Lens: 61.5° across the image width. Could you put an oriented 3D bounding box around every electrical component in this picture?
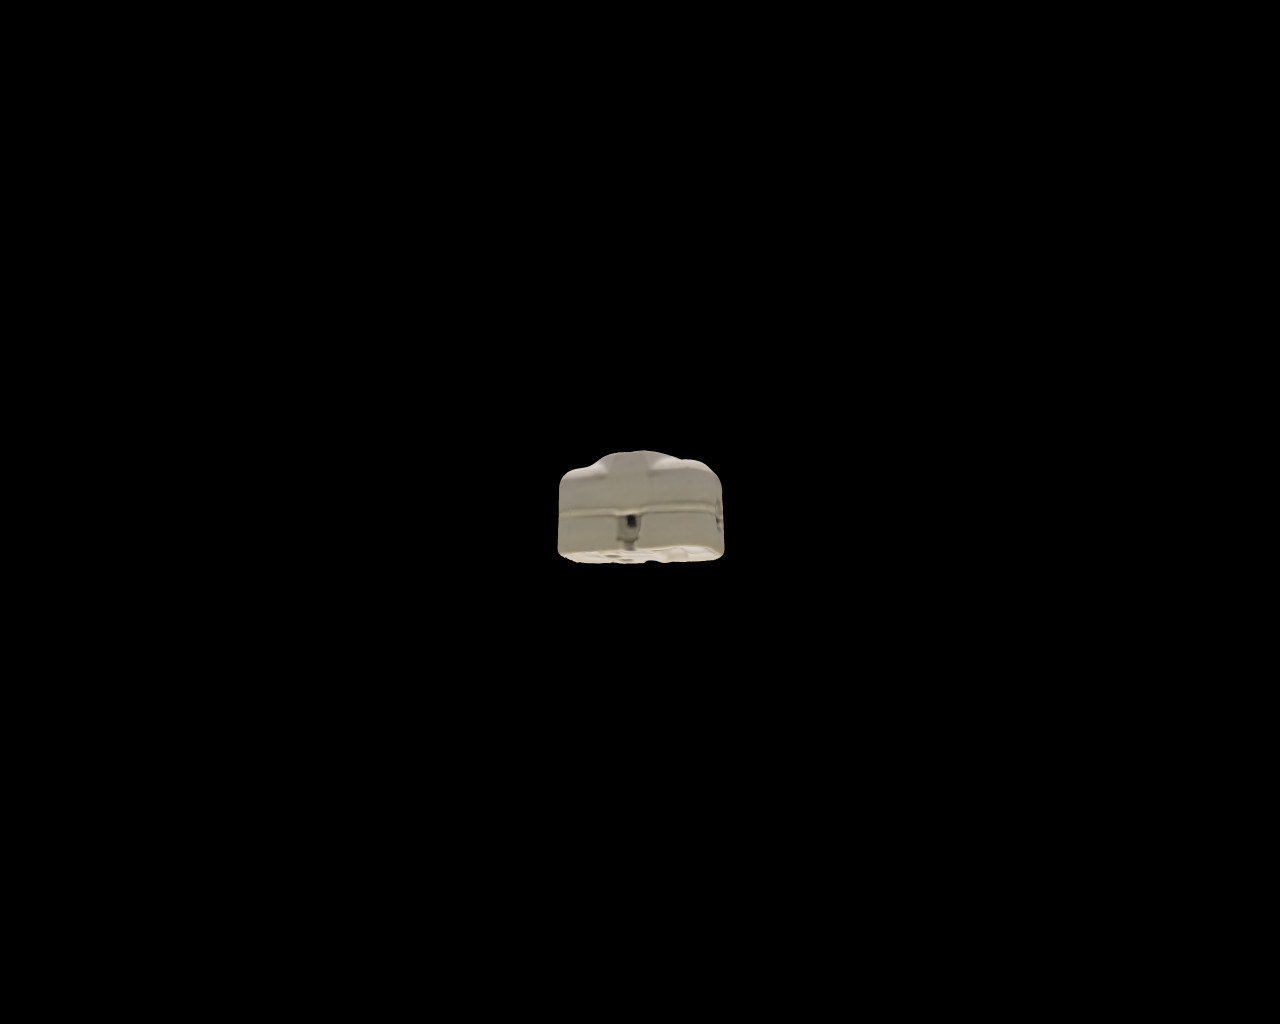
[{"bbox_3d":[0.001,-0.003,0.650,0.095,0.059,0.053,-3,-11,16],"label":"electrical component"}]
